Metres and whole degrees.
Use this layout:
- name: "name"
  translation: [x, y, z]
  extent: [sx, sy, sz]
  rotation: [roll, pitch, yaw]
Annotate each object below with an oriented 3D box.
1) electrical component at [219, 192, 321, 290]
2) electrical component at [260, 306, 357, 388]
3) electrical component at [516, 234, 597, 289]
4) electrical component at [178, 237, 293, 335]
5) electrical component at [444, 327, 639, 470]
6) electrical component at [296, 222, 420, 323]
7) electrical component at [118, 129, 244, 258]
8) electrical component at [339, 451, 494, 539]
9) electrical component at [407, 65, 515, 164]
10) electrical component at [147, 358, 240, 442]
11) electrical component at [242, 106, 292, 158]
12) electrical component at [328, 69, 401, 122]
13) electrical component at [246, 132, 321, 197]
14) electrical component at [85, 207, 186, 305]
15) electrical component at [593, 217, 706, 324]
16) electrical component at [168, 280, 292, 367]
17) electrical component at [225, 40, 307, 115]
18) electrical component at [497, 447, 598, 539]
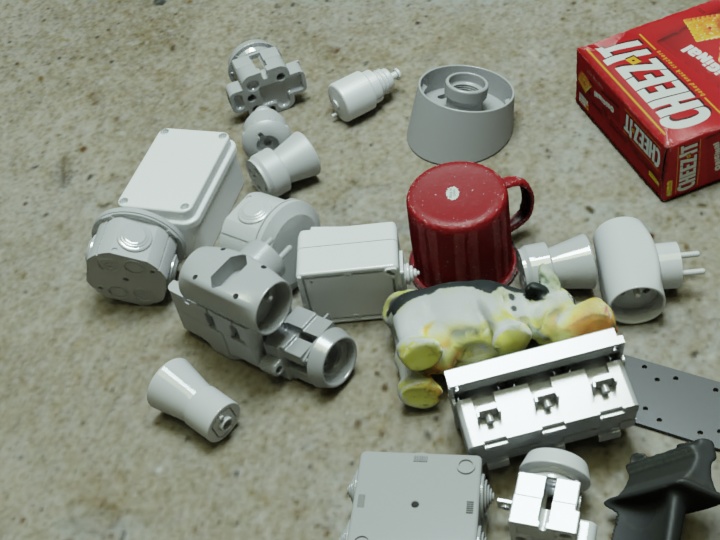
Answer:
- name: "electrical component"
  translation: [-0.074, -0.024, 0.897]
  extent: [0.051, 0.080, 0.080]
  rotation: [19, 53, 33]
- name: "electrical component"
  translation: [-0.036, 0.062, 0.832]
  extent: [0.055, 0.048, 0.066]
  rotation: [19, 53, 36]
- name: "electrical component"
  translation: [0.156, -0.002, 0.856]
  extent: [0.055, 0.045, 0.045]
  rotation: [-11, 46, 1]
- name: "electrical component"
  translation: [-0.083, 0.004, 0.817]
  extent: [0.077, 0.043, 0.079]
  rotation: [23, 54, 29]
- name: "electrical component"
  translation: [0.127, 0.091, 0.750]
  extent: [0.121, 0.078, 0.063]
  rotation: [-15, 59, 1]
- name: "electrical component"
  translation: [0.000, 0.000, 0.872]
  extent: [0.096, 0.061, 0.061]
  rotation: [-6, 46, 5]
- name: "electrical component"
  translation: [-0.161, -0.071, 0.974]
  extent: [0.078, 0.057, 0.113]
  rotation: [6, 48, 16]
- name: "electrical component"
  translation: [0.039, 0.168, 0.716]
  extent: [0.100, 0.048, 0.099]
  rotation: [1, 44, 10]
- name: "electrical component"
  translation: [0.096, -0.148, 1.010]
  extent: [0.099, 0.064, 0.099]
  rotation: [3, 39, -2]
- name: "electrical component"
  translation: [-0.124, 0.101, 0.815]
  extent: [0.065, 0.044, 0.044]
  rotation: [30, 59, 27]
- name: "electrical component"
  translation: [-0.091, -0.135, 1.031]
  extent: [0.048, 0.048, 0.062]
  rotation: [-12, 39, -1]
- name: "electrical component"
  translation: [0.005, -0.176, 1.053]
  extent: [0.078, 0.040, 0.040]
  rotation: [-29, 49, -17]
- name: "electrical component"
  translation: [-0.070, -0.095, 0.988]
  extent: [0.055, 0.045, 0.045]
  rotation: [-31, 49, -18]
- name: "electrical component"
  translation: [-0.191, -0.011, 0.908]
  extent: [0.080, 0.080, 0.051]
  rotation: [1, 53, 12]
- name: "electrical component"
  translation: [0.229, -0.002, 0.843]
  extent: [0.079, 0.043, 0.077]
  rotation: [-6, 46, 5]
- name: "electrical component"
  translation: [-0.101, 0.033, 0.863]
  extent: [0.089, 0.055, 0.050]
  rotation: [24, 55, 29]
- name: "electrical component"
  translation: [-0.099, -0.194, 1.079]
  extent: [0.078, 0.058, 0.057]
  rotation: [-20, 49, -8]
- name: "electrical component"
  translation: [0.127, 0.152, 0.715]
  extent: [0.066, 0.048, 0.055]
  rotation: [7, 56, 17]
